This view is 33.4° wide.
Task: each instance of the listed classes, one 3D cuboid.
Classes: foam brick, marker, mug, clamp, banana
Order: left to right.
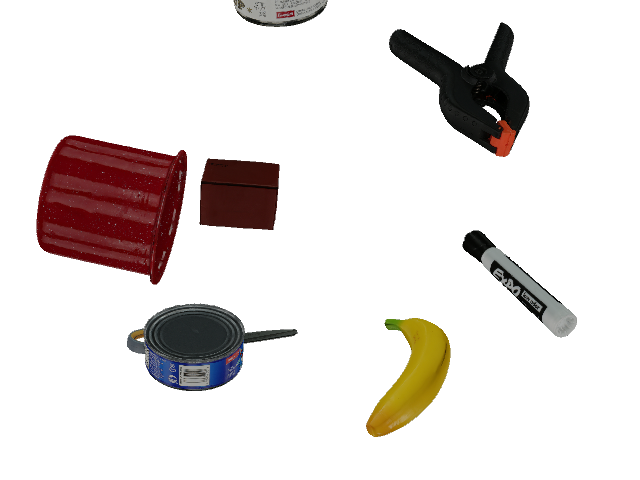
[{"bbox_3d":[-0.139,-0.028,0.729,0.081,0.093,0.117,12,19,0],"label":"mug"},{"bbox_3d":[-0.082,-0.048,1.089,0.078,0.051,0.053,4,31,0],"label":"foam brick"},{"bbox_3d":[0.088,0.122,1.003,0.070,0.037,0.197,-22,18,18],"label":"banana"},{"bbox_3d":[0.128,-0.142,0.957,0.120,0.039,0.171,-4,44,-2],"label":"clamp"},{"bbox_3d":[0.138,0.027,0.757,0.020,0.020,0.121,0,30,-30],"label":"marker"}]

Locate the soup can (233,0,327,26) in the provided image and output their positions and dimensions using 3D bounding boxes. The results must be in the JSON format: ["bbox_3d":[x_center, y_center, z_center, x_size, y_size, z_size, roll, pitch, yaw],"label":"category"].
[{"bbox_3d":[-0.030,-0.204,0.715,0.068,0.102,0.068,-2,42,2],"label":"soup can"}]

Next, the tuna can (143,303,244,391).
[{"bbox_3d":[-0.108,0.091,0.913,0.086,0.034,0.086,3,30,-2],"label":"tuna can"}]

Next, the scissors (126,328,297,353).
[{"bbox_3d":[-0.113,0.122,1.187,0.201,0.016,0.096,3,26,-16],"label":"scissors"}]
